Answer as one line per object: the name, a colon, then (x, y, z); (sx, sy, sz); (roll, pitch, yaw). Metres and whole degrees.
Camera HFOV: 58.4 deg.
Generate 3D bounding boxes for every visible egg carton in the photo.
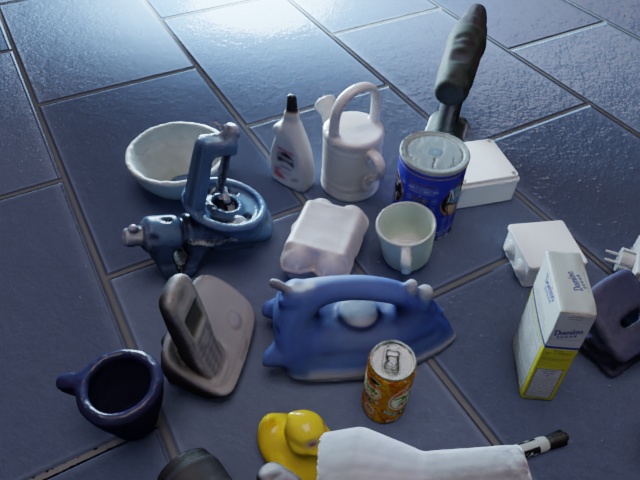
egg carton: (0.008, 0.003, 0.843); (0.107, 0.069, 0.150); (13, 47, 10)

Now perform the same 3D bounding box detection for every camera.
camera: (-0.091, 0.264, 0.568); (0.143, 0.101, 0.136); (-29, 54, -26)

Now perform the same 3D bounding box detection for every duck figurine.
duck figurine: (-0.021, 0.216, 0.627); (0.104, 0.086, 0.078); (22, 50, 18)

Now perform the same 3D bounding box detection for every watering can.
watering can: (0.047, -0.168, 0.922); (0.172, 0.194, 0.101); (29, 52, 24)

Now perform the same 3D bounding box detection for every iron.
iron: (0.055, 0.089, 0.713); (0.258, 0.141, 0.118); (-3, 46, -5)

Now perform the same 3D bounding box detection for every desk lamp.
desk lamp: (0.096, 0.248, 0.513); (0.203, 0.214, 0.118); (-1, 46, -3)

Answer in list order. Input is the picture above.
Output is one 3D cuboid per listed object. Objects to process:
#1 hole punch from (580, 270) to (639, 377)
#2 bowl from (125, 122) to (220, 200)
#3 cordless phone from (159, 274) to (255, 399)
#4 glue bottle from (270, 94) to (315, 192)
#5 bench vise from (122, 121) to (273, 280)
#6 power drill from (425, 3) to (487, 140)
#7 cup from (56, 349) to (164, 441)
hole punch: (0.392, 0.106, 0.746); (0.109, 0.091, 0.100); (-25, 52, -24)
bowl: (-0.230, -0.119, 0.946); (0.167, 0.075, 0.167); (1, 46, -1)
cordless phone: (-0.137, 0.086, 0.678); (0.094, 0.185, 0.147); (6, 46, 4)
glue bottle: (-0.046, -0.160, 0.924); (0.078, 0.173, 0.037); (26, 51, 22)
bench vise: (-0.160, -0.045, 0.777); (0.121, 0.220, 0.208); (36, 55, 28)
power drill: (0.246, -0.284, 1.031); (0.075, 0.208, 0.230); (14, 47, 12)
cup: (-0.229, 0.183, 0.643); (0.117, 0.095, 0.091); (5, 46, 2)
